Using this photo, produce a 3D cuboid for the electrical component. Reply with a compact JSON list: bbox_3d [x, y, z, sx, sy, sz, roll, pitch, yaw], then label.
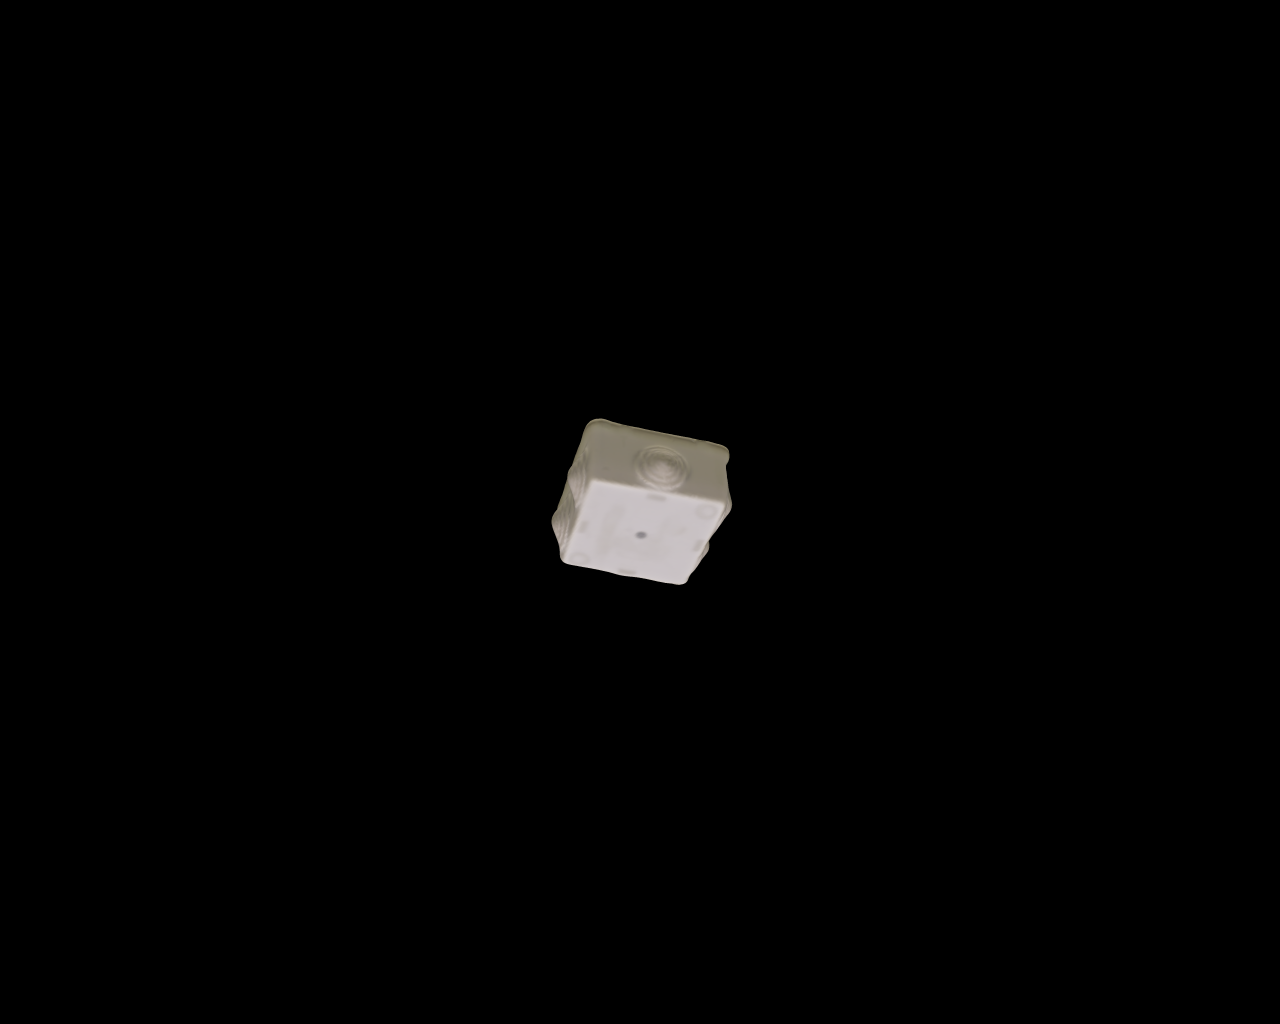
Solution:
[{"bbox_3d":[0.001,-0.003,0.650,0.100,0.048,0.099,11,-43,-12],"label":"electrical component"}]
